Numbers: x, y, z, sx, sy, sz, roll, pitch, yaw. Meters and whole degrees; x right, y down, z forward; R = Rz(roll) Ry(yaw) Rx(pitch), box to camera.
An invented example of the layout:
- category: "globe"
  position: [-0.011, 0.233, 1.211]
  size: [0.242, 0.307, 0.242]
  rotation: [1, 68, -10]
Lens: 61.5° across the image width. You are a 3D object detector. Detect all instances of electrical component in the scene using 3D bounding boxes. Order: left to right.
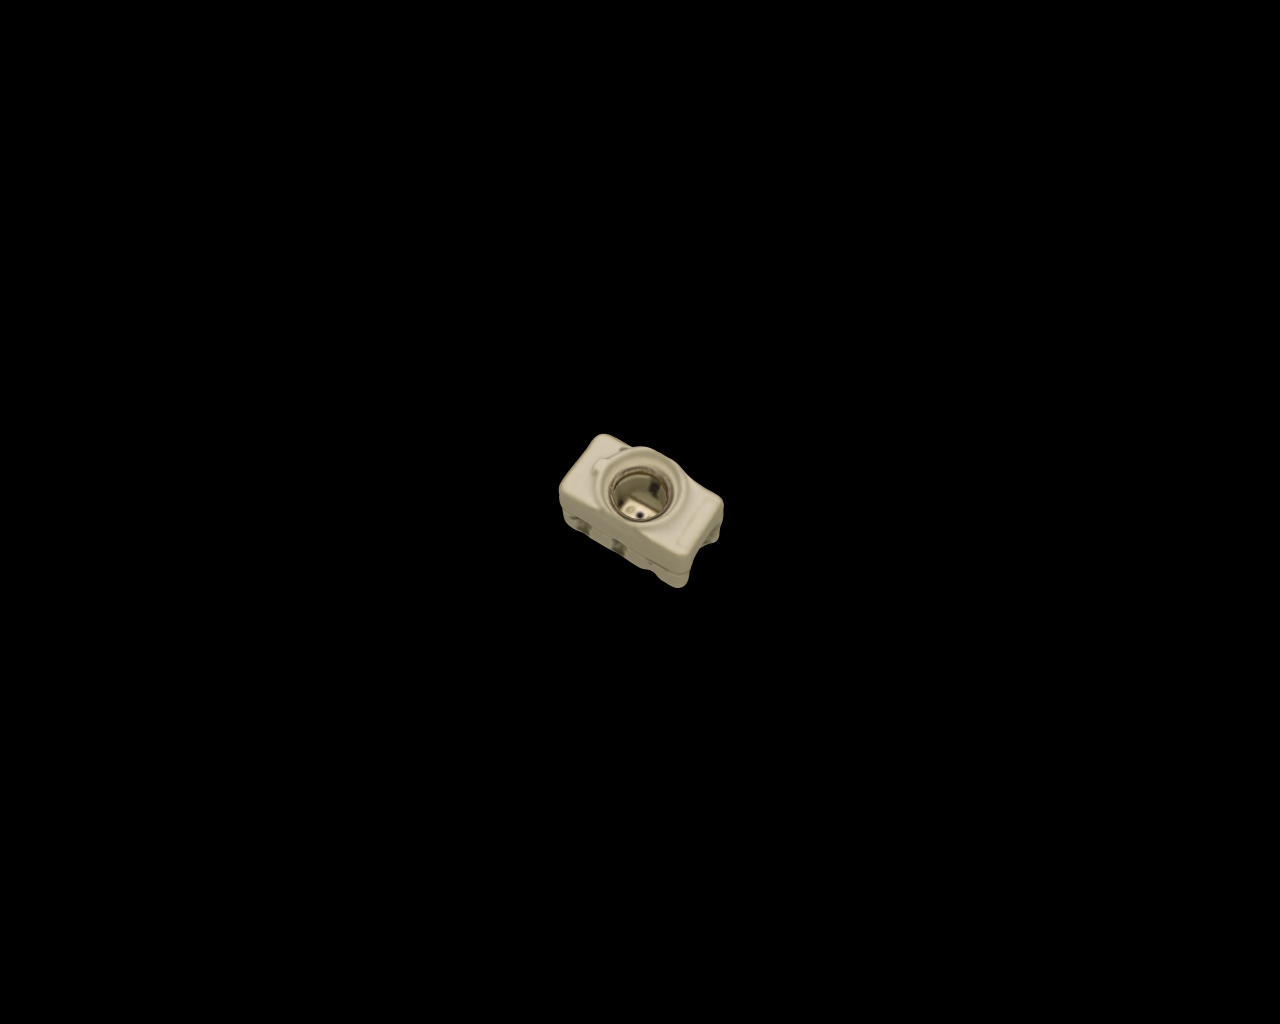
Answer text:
- category: "electrical component"
  position: [0.001, -0.003, 0.650]
  size: [0.089, 0.050, 0.055]
  rotation: [30, -23, 14]
